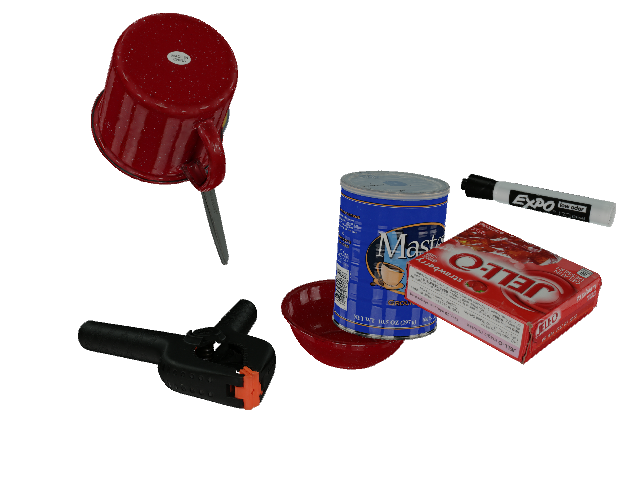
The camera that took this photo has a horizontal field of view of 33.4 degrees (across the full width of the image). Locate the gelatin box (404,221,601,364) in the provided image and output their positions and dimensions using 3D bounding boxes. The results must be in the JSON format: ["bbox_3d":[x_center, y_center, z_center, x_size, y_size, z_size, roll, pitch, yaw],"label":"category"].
[{"bbox_3d":[0.105,0.027,0.622,0.089,0.030,0.073,28,39,36],"label":"gelatin box"}]

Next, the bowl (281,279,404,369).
[{"bbox_3d":[0.033,0.105,1.254,0.162,0.055,0.162,4,24,-2],"label":"bowl"}]

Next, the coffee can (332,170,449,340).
[{"bbox_3d":[0.066,0.012,1.016,0.103,0.140,0.103,3,14,-1],"label":"coffee can"}]

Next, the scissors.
[{"bbox_3d":[-0.114,-0.084,1.150,0.096,0.202,0.016,-33,13,-35],"label":"scissors"}]

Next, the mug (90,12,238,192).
[{"bbox_3d":[-0.096,-0.087,0.709,0.093,0.117,0.082,-21,-18,-26],"label":"mug"}]

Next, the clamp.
[{"bbox_3d":[-0.089,0.090,0.885,0.164,0.036,0.210,-10,16,-32],"label":"clamp"}]

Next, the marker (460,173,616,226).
[{"bbox_3d":[0.166,-0.032,0.826,0.121,0.020,0.020,14,6,26],"label":"marker"}]
